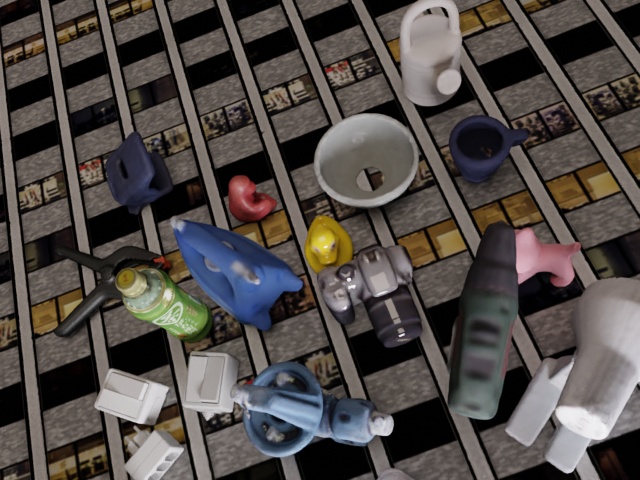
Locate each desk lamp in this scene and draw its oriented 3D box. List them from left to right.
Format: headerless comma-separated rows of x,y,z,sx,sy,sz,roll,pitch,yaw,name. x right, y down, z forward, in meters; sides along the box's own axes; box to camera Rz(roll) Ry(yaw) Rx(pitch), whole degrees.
0.327,0.167,0.686,0.117,0.214,0.203,30,77,21,desk lamp

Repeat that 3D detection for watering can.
0.182,-0.307,0.920,0.101,0.194,0.172,-38,66,-5,watering can

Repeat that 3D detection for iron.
-0.159,0.023,0.881,0.257,0.142,0.119,33,78,21,iron

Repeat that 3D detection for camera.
0.080,0.087,0.830,0.143,0.101,0.136,-22,65,2,camera

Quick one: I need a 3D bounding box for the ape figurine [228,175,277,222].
-0.121,-0.074,0.941,0.076,0.092,0.077,-29,65,-1,ape figurine

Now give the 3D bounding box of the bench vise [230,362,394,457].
-0.017,0.207,0.734,0.207,0.220,0.121,-12,66,7,bench vise

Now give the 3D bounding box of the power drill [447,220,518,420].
0.207,0.114,0.734,0.075,0.209,0.230,8,70,15,power drill

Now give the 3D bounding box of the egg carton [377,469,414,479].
0.122,0.370,0.722,0.150,0.069,0.107,28,76,20,egg carton

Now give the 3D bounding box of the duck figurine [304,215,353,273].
0.008,0.003,0.887,0.077,0.086,0.104,-14,66,6,duck figurine

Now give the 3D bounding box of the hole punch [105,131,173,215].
-0.326,-0.117,1.000,0.101,0.091,0.108,-29,65,-1,hole punch

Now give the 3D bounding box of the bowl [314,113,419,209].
0.077,-0.117,0.929,0.167,0.075,0.167,-4,67,10,bowl

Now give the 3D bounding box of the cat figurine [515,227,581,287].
0.299,0.018,0.805,0.127,0.118,0.067,-1,68,11,cat figurine

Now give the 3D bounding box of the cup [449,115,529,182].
0.258,-0.135,0.889,0.117,0.095,0.091,-11,66,7,cup
